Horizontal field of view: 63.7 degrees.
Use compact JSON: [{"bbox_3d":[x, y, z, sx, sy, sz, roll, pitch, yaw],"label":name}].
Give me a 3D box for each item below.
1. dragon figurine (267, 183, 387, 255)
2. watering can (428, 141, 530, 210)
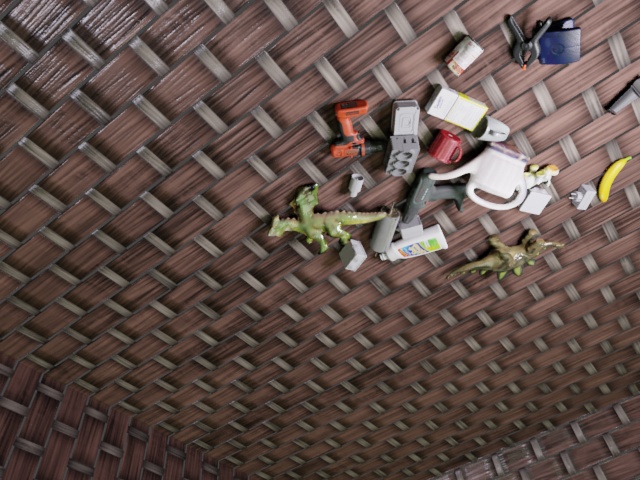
[{"bbox_3d":[0.006,-0.092,1.822,0.408,0.239,0.125,-26,29,12],"label":"dragon figurine"},{"bbox_3d":[0.556,-0.233,1.737,0.347,0.222,0.105,20,13,-10],"label":"watering can"}]
